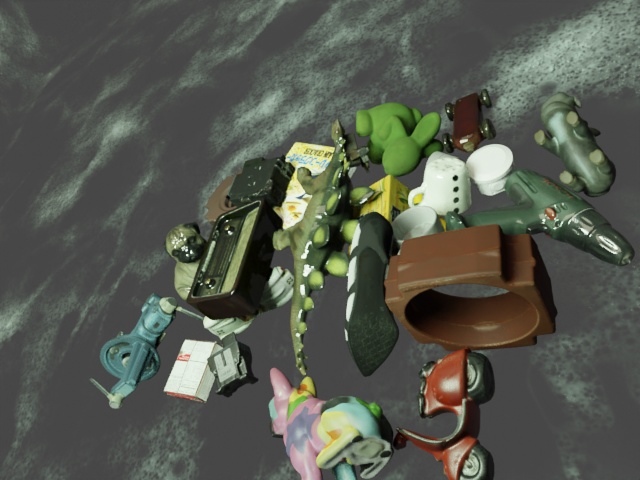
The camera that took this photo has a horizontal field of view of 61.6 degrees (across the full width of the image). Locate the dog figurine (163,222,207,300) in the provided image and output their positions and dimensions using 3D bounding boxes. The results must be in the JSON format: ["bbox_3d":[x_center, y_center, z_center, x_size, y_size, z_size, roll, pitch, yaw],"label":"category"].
[{"bbox_3d":[-0.281,0.049,1.123,0.172,0.190,0.121,-29,44,16],"label":"dog figurine"}]

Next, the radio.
[{"bbox_3d":[-0.161,0.037,1.025,0.131,0.073,0.230,-15,43,31],"label":"radio"}]

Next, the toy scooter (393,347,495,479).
[{"bbox_3d":[0.166,0.237,0.732,0.135,0.075,0.184,-9,57,32],"label":"toy scooter"}]

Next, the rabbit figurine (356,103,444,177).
[{"bbox_3d":[0.161,-0.182,1.046,0.159,0.121,0.170,-13,43,6],"label":"rabbit figurine"}]

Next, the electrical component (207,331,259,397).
[{"bbox_3d":[-0.165,0.220,0.994,0.075,0.047,0.119,-29,55,13],"label":"electrical component"}]

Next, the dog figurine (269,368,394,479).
[{"bbox_3d":[-0.001,0.260,0.800,0.191,0.108,0.219,-57,35,18],"label":"dog figurine"}]

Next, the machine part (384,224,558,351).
[{"bbox_3d":[0.206,0.071,0.738,0.202,0.200,0.087,-10,49,30],"label":"machine part"}]

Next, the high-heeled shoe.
[{"bbox_3d":[0.074,0.082,0.860,0.086,0.248,0.145,4,24,-11],"label":"high-heeled shoe"}]

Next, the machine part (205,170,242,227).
[{"bbox_3d":[-0.190,-0.090,1.267,0.179,0.056,0.179,-20,46,22],"label":"machine part"}]

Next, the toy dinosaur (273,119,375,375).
[{"bbox_3d":[-0.002,-0.003,0.963,0.199,0.105,0.471,-11,65,62],"label":"toy dinosaur"}]

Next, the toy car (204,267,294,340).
[{"bbox_3d":[-0.134,0.121,1.041,0.202,0.073,0.056,-33,40,10],"label":"toy car"}]

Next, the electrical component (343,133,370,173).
[{"bbox_3d":[0.072,-0.172,1.065,0.045,0.102,0.078,-11,84,2],"label":"electrical component"}]

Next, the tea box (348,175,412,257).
[{"bbox_3d":[0.109,-0.020,0.963,0.098,0.068,0.170,-30,42,40],"label":"tea box"}]

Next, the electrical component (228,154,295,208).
[{"bbox_3d":[-0.132,-0.117,1.146,0.134,0.058,0.115,-8,50,33],"label":"electrical component"}]

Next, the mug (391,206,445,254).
[{"bbox_3d":[0.168,0.017,0.871,0.081,0.107,0.109,-5,45,41],"label":"mug"}]

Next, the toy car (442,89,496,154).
[{"bbox_3d":[0.281,-0.223,1.013,0.089,0.053,0.202,-20,28,27],"label":"toy car"}]

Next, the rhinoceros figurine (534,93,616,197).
[{"bbox_3d":[0.404,-0.158,0.848,0.073,0.112,0.190,-45,48,41],"label":"rhinoceros figurine"}]

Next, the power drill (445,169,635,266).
[{"bbox_3d":[0.305,-0.016,0.797,0.207,0.085,0.232,-22,40,2],"label":"power drill"}]

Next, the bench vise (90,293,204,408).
[{"bbox_3d":[-0.361,0.225,1.077,0.224,0.128,0.241,-35,25,19],"label":"bench vise"}]
